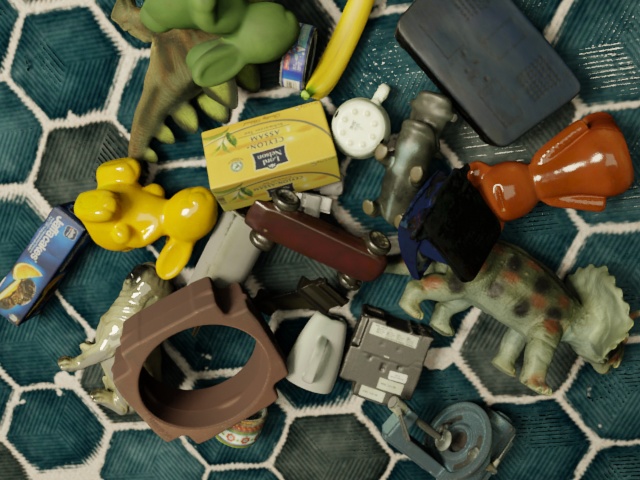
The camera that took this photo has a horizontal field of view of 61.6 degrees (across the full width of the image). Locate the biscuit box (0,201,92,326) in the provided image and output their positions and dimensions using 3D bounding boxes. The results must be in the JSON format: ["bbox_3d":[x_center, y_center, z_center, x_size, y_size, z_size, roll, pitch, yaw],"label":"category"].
[{"bbox_3d":[-0.420,0.035,0.823,0.059,0.063,0.202,39,102,-3],"label":"biscuit box"}]

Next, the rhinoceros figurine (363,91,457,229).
[{"bbox_3d":[0.125,-0.102,0.719,0.073,0.112,0.190,28,118,27],"label":"rhinoceros figurine"}]

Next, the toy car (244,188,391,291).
[{"bbox_3d":[-0.001,-0.002,0.723,0.202,0.053,0.089,25,128,-11],"label":"toy car"}]

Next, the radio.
[{"bbox_3d":[0.212,-0.238,0.703,0.131,0.073,0.229,-42,92,12],"label":"radio"}]

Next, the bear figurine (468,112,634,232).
[{"bbox_3d":[0.301,-0.082,0.715,0.196,0.132,0.120,-19,97,27],"label":"bear figurine"}]

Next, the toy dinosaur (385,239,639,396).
[{"bbox_3d":[0.247,0.069,0.738,0.405,0.131,0.192,32,86,9],"label":"toy dinosaur"}]

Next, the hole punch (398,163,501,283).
[{"bbox_3d":[0.151,-0.017,0.682,0.142,0.092,0.115,-49,113,-26],"label":"hole punch"}]

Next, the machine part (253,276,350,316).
[{"bbox_3d":[-0.032,0.083,0.772,0.139,0.084,0.039,-11,59,31],"label":"machine part"}]

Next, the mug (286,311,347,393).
[{"bbox_3d":[-0.004,0.160,0.785,0.081,0.109,0.107,21,90,9],"label":"mug"}]

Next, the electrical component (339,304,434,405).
[{"bbox_3d":[0.093,0.176,0.798,0.115,0.058,0.134,21,102,4],"label":"electrical component"}]

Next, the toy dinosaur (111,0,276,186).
[{"bbox_3d":[-0.173,-0.258,0.724,0.198,0.105,0.471,37,113,-6],"label":"toy dinosaur"}]

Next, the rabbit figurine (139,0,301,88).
[{"bbox_3d":[-0.108,-0.255,0.621,0.170,0.121,0.159,25,110,-26],"label":"rabbit figurine"}]

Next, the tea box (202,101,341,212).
[{"bbox_3d":[-0.065,-0.113,0.727,0.170,0.068,0.098,-16,63,0],"label":"tea box"}]

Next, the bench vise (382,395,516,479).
[{"bbox_3d":[0.167,0.312,0.774,0.240,0.129,0.223,42,94,-21],"label":"bench vise"}]

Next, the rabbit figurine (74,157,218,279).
[{"bbox_3d":[-0.224,-0.025,0.745,0.173,0.122,0.162,-5,122,5],"label":"rabbit figurine"}]

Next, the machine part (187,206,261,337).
[{"bbox_3d":[-0.137,0.033,0.786,0.079,0.079,0.243,27,102,0],"label":"machine part"}]

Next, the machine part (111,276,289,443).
[{"bbox_3d":[-0.162,0.166,0.743,0.201,0.087,0.201,-29,122,-4],"label":"machine part"}]

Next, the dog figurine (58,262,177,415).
[{"bbox_3d":[-0.260,0.148,0.804,0.190,0.121,0.172,-45,105,4],"label":"dog figurine"}]
